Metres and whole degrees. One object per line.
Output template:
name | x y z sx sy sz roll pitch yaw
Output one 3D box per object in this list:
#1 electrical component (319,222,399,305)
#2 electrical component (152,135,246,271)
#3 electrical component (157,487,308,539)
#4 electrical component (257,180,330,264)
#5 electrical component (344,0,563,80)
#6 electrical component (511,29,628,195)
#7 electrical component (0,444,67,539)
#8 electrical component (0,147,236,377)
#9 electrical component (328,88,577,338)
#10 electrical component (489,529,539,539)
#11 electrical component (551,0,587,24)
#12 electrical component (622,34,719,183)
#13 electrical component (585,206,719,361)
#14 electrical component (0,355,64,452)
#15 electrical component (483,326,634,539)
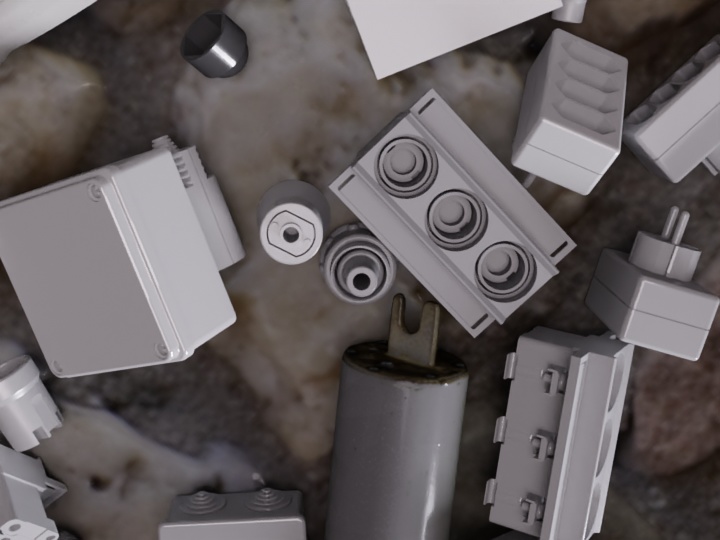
electrical component | 0.000 0.000 0.625 0.048 0.062 0.048 0 102 -2
electrical component | -0.101 -0.039 0.623 0.043 0.043 0.081 -20 102 3
electrical component | -0.076 0.186 0.670 0.100 0.048 0.099 -3 102 -1
electrical component | -0.039 -0.026 0.616 0.044 0.065 0.044 0 102 -2
electrical component | 0.024 -0.211 0.581 0.105 0.060 0.186 -21 102 3
electrical component | 0.111 -0.078 0.611 0.047 0.083 0.075 22 139 -6
electrical component | -0.214 0.141 0.642 0.042 0.063 0.081 -38 143 7
electrical component | -0.139 -0.002 0.600 0.109 0.056 0.108 -11 105 37
electrical component | 0.052 -0.033 0.619 0.079 0.063 0.121 -43 100 7
electrical component | 0.097 0.195 0.648 0.096 0.062 0.061 -1 103 -42
electrical component | 0.122 -0.171 0.602 0.048 0.048 0.062 7 109 -3
electrical component | 0.207 -0.080 0.621 0.083 0.047 0.075 -43 100 7
electrical component | 0.172 0.001 0.620 0.047 0.083 0.075 16 101 -5
electrical component | -0.205 0.081 0.648 0.040 0.040 0.046 -26 107 4
electrical component | 0.118 0.099 0.646 0.063 0.079 0.121 13 103 25
